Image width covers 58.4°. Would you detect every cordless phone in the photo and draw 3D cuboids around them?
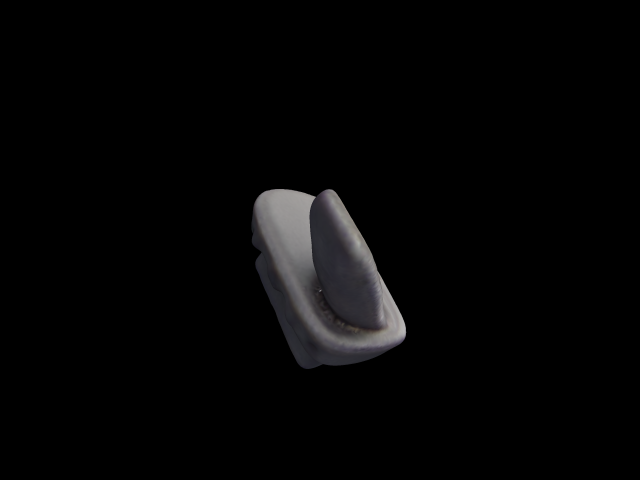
[{"bbox_3d":[0.004,0.001,0.400,0.094,0.185,0.147,-25,63,-14],"label":"cordless phone"}]
